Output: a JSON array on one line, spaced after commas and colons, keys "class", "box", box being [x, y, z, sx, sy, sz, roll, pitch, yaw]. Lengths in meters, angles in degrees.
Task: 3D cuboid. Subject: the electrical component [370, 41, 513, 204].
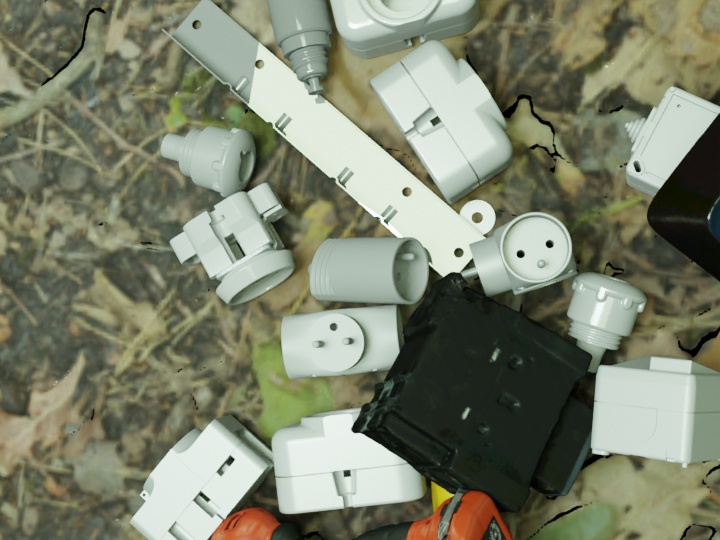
[{"class": "electrical component", "box": [0.058, -0.100, 0.712, 0.059, 0.054, 0.095, -34, 83, 5]}]

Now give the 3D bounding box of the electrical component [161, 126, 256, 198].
[{"class": "electrical component", "box": [-0.106, -0.078, 0.739, 0.062, 0.048, 0.048, 16, 89, 16]}]

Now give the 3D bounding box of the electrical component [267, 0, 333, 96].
[{"class": "electrical component", "box": [-0.038, -0.158, 0.735, 0.040, 0.040, 0.078, -13, 85, 7]}]

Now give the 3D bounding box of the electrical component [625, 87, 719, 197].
[{"class": "electrical component", "box": [0.214, -0.071, 0.689, 0.096, 0.061, 0.061, 28, 93, 15]}]

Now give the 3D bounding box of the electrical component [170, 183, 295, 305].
[{"class": "electrical component", "box": [-0.080, -0.013, 0.724, 0.078, 0.058, 0.057, -31, 80, 5]}]

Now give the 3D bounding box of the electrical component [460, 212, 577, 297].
[{"class": "electrical component", "box": [0.095, -0.005, 0.690, 0.079, 0.077, 0.044, -19, 85, 7]}]

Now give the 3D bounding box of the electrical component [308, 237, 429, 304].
[{"class": "electrical component", "box": [0.000, 0.000, 0.713, 0.081, 0.043, 0.043, 1, 86, 36]}]

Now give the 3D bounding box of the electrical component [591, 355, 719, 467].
[{"class": "electrical component", "box": [0.192, 0.085, 0.667, 0.062, 0.096, 0.061, 3, 87, 37]}]

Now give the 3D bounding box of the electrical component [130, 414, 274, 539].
[{"class": "electrical component", "box": [-0.106, 0.145, 0.722, 0.056, 0.050, 0.089, 40, 92, 8]}]

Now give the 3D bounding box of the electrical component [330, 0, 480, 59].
[{"class": "electrical component", "box": [0.030, -0.182, 0.718, 0.095, 0.059, 0.053, -14, 85, 7]}]

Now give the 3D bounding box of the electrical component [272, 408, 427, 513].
[{"class": "electrical component", "box": [-0.007, 0.123, 0.708, 0.095, 0.054, 0.059, -8, 86, 7]}]

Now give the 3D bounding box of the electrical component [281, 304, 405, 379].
[{"class": "electrical component", "box": [-0.013, 0.047, 0.700, 0.077, 0.079, 0.043, -6, 86, 7]}]

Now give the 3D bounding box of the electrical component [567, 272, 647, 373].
[{"class": "electrical component", "box": [0.155, 0.035, 0.697, 0.048, 0.048, 0.062, 18, 97, 8]}]
